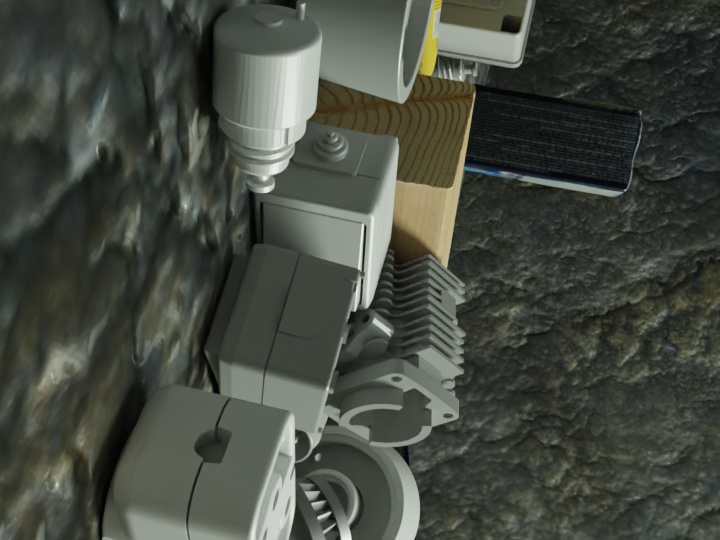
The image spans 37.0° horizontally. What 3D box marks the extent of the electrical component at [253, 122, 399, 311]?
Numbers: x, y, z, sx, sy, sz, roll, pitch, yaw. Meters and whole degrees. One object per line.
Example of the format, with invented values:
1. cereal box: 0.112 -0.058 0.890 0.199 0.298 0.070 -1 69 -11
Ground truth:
1. electrical component: -0.018 -0.029 0.544 0.096 0.062 0.061 93 11 -52

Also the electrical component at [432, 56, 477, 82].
1. electrical component: 0.056 -0.161 0.875 0.040 0.078 0.040 -2 90 -77

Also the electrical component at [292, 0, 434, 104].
1. electrical component: 0.002 -0.138 0.513 0.108 0.060 0.108 12 90 -83

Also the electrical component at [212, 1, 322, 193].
1. electrical component: -0.037 -0.065 0.415 0.040 0.040 0.078 -69 170 -51

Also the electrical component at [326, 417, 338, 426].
1. electrical component: 0.001 0.094 0.791 0.099 0.099 0.064 -49 144 -76

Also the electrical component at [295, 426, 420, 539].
1. electrical component: -0.018 0.153 0.700 0.060 0.108 0.108 61 41 -71

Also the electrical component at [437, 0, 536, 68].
1. electrical component: 0.074 -0.212 0.780 0.056 0.109 0.108 69 34 -73

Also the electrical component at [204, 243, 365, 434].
1. electrical component: -0.039 0.036 0.523 0.096 0.061 0.061 105 0 -66

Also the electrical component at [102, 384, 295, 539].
1. electrical component: -0.060 0.090 0.415 0.095 0.059 0.053 94 11 -51

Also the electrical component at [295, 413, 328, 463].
1. electrical component: -0.040 0.082 0.632 0.077 0.044 0.079 -70 170 -48
